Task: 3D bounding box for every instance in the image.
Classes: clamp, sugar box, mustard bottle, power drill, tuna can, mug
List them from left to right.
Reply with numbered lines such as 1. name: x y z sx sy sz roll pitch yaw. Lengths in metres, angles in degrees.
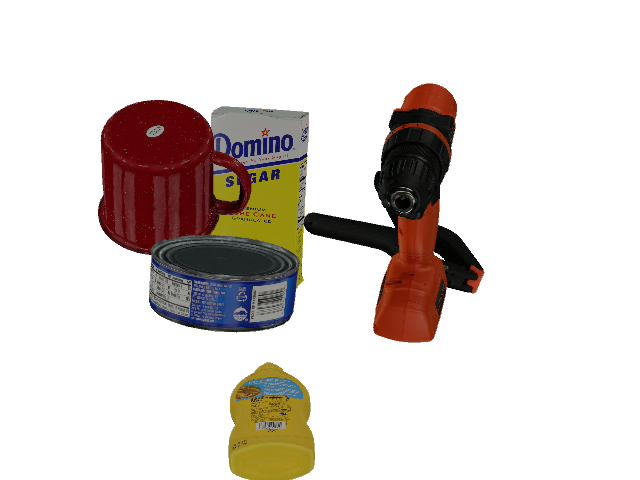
1. mug: -0.109 -0.047 0.794 0.117 0.093 0.081 11 -44 4
2. tuna can: -0.056 0.024 0.616 0.086 0.034 0.086 6 14 -2
3. sugar box: -0.062 -0.041 1.059 0.093 0.176 0.048 4 16 10
4. mustard bottle: -0.059 0.203 1.260 0.096 0.058 0.191 -3 27 -2
5. clamp: 0.094 -0.001 1.254 0.210 0.036 0.164 38 43 27
6. power drill: 0.076 -0.013 0.861 0.057 0.188 0.184 9 32 11
